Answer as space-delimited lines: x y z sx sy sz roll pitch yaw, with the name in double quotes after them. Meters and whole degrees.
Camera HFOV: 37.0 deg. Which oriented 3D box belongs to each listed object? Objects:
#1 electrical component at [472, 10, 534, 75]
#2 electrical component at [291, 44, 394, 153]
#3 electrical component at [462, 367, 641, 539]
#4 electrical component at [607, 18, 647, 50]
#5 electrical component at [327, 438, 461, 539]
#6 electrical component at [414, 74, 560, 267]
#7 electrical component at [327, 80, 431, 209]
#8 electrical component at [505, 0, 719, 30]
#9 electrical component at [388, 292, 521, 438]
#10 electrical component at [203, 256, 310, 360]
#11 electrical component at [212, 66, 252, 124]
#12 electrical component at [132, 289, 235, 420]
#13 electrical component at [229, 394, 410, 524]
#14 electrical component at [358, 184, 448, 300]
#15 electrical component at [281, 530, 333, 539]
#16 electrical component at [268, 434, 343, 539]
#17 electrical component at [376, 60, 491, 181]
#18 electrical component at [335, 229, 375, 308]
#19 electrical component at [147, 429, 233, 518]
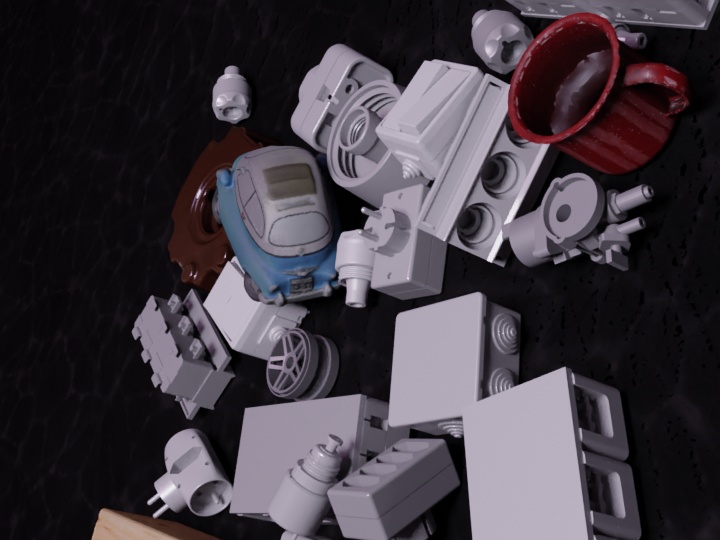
0.110 -0.188 0.865 0.043 0.043 0.062 -52 39 21 "electrical component"
-0.019 -0.158 1.003 0.095 0.054 0.059 -61 37 11 "electrical component"
0.122 0.150 0.669 0.089 0.062 0.150 -29 52 41 "electrical component"
0.179 -0.164 0.775 0.061 0.035 0.035 14 84 51 "electrical component"
0.031 0.173 0.770 0.047 0.083 0.075 -10 104 49 "electrical component"
0.096 -0.075 0.804 0.121 0.079 0.063 -65 21 5 "electrical component"
0.016 -0.112 0.931 0.108 0.060 0.108 -26 54 42 "electrical component"
0.183 -0.243 0.787 0.186 0.060 0.105 23 92 53 "electrical component"
0.070 0.071 0.783 0.100 0.048 0.099 -18 59 46 "electrical component"
-0.097 0.038 0.999 0.061 0.061 0.096 -59 38 13 "electrical component"
-0.140 -0.196 1.183 0.043 0.043 0.062 -34 47 38 "electrical component"
-0.180 0.079 1.081 0.078 0.063 0.121 -56 38 16 "electrical component"
-0.030 0.154 0.857 0.150 0.062 0.089 -14 62 47 "electrical component"
0.028 -0.028 0.861 0.047 0.076 0.083 -12 64 48 "electrical component"
-0.041 0.253 0.832 0.056 0.050 0.089 4 76 52 "electrical component"
-0.035 0.154 0.775 0.040 0.040 0.078 40 105 52 "electrical component"
0.060 -0.115 0.854 0.096 0.061 0.062 -51 36 -10 "electrical component"
0.000 0.000 0.911 0.043 0.043 0.062 -14 64 48 "electrical component"
-0.165 0.200 1.007 0.079 0.043 0.077 -39 40 -2 "electrical component"
